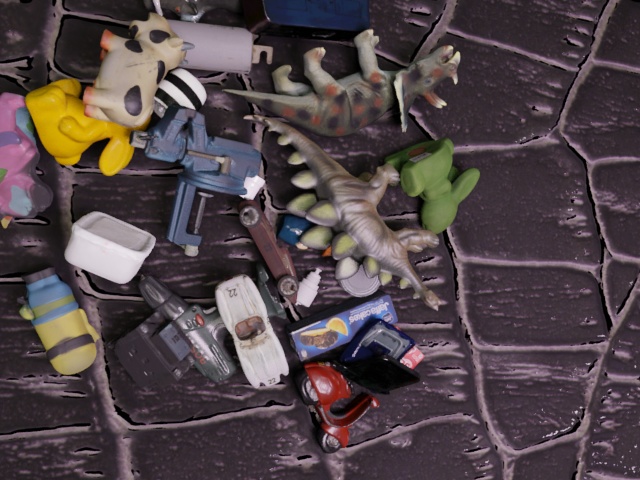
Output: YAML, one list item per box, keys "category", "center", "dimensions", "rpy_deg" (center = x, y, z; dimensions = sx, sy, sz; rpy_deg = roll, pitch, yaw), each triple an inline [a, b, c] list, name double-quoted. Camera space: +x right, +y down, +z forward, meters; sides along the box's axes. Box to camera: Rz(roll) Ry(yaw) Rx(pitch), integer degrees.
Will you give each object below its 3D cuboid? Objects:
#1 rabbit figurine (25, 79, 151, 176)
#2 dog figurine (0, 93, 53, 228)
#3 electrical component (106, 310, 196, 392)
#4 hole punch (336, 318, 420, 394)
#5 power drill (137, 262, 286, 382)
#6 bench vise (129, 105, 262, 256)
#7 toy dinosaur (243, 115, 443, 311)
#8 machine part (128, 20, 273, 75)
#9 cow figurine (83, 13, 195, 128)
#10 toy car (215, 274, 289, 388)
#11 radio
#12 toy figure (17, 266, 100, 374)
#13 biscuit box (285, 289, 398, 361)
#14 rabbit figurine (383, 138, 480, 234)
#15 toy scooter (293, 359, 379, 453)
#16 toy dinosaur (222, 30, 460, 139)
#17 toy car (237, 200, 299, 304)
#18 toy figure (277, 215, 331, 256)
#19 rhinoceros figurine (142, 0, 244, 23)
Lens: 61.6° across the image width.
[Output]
- category: "rabbit figurine"
  center: [-0.355, -0.185, 0.866]
  dimensions: [0.173, 0.122, 0.162]
  rpy_deg: [-14, 105, -6]
- category: "dog figurine"
  center: [-0.519, -0.126, 0.844]
  dimensions: [0.191, 0.108, 0.219]
  rpy_deg: [8, 93, -14]
- category: "electrical component"
  center: [-0.277, 0.185, 0.899]
  dimensions: [0.115, 0.134, 0.058]
  rpy_deg: [53, 36, -10]
- category: "hole punch"
  center: [0.108, 0.214, 0.979]
  dimensions: [0.142, 0.116, 0.092]
  rpy_deg: [34, 41, -32]
- category: "power drill"
  center: [-0.177, 0.119, 0.946]
  dimensions: [0.207, 0.086, 0.232]
  rpy_deg: [-30, 100, -15]
- category: "bench vise"
  center: [-0.211, -0.091, 0.884]
  dimensions: [0.223, 0.129, 0.240]
  rpy_deg: [4, 105, -44]
- category: "toy dinosaur"
  center: [0.052, -0.058, 0.950]
  dimensions: [0.198, 0.105, 0.471]
  rpy_deg: [-33, 81, -27]
- category: "machine part"
  center: [-0.202, -0.333, 0.925]
  dimensions: [0.243, 0.079, 0.079]
  rpy_deg: [1, 92, -12]
- category: "cow figurine"
  center: [-0.271, -0.261, 0.818]
  dimensions: [0.127, 0.085, 0.195]
  rpy_deg: [18, 70, -21]
- category: "toy car"
  center: [-0.114, 0.155, 0.901]
  dimensions: [0.073, 0.056, 0.201]
  rpy_deg: [-22, 101, -9]
- category: "radio"
  center: [-0.022, -0.423, 0.935]
  dimensions: [0.229, 0.073, 0.131]
  rpy_deg: [-9, 96, -31]
- category: "toy figure"
  center: [-0.432, 0.134, 0.880]
  dimensions: [0.082, 0.089, 0.180]
  rpy_deg: [-19, 99, -4]
- category: "biscuit box"
  center: [0.041, 0.156, 1.008]
  dimensions: [0.203, 0.063, 0.059]
  rpy_deg: [-20, 98, -12]
- category: "rabbit figurine"
  center: [0.217, -0.100, 1.033]
  dimensions: [0.159, 0.121, 0.170]
  rpy_deg: [-30, 117, -18]
- category: "toy scooter"
  center: [0.036, 0.296, 1.006]
  dimensions: [0.135, 0.075, 0.183]
  rpy_deg: [-24, 100, -11]
- category: "toy dinosaur"
  center: [0.046, -0.255, 0.974]
  dimensions: [0.405, 0.131, 0.192]
  rpy_deg: [-23, 97, -6]
- category: "toy car"
  center: [-0.086, 0.019, 0.952]
  dimensions: [0.053, 0.089, 0.202]
  rpy_deg: [-30, 92, -9]
- category: "toy figure"
  center: [-0.001, -0.005, 0.995]
  dimensions: [0.154, 0.058, 0.064]
  rpy_deg: [19, 83, -14]
- category: "rhinoceros figurine"
  center: [-0.210, -0.429, 0.928]
  dimensions: [0.190, 0.073, 0.112]
  rpy_deg: [-7, 104, -15]
